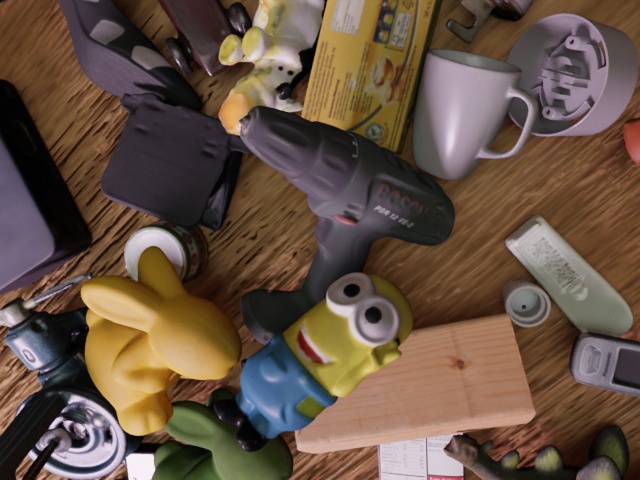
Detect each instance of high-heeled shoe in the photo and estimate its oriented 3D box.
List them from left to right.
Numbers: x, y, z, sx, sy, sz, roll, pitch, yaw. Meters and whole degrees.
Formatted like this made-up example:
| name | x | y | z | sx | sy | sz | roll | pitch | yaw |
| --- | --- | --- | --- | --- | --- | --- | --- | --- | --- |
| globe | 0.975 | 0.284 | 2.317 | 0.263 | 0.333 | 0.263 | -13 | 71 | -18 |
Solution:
| name | x | y | z | sx | sy | sz | roll | pitch | yaw |
| --- | --- | --- | --- | --- | --- | --- | --- | --- | --- |
| high-heeled shoe | -0.210 | -0.242 | 0.560 | 0.248 | 0.086 | 0.145 | 31 | 68 | -15 |

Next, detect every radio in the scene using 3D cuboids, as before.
| name | x | y | z | sx | sy | sz | roll | pitch | yaw |
| --- | --- | --- | --- | --- | --- | --- | --- | --- | --- |
| radio | -0.368 | -0.062 | 0.601 | 0.131 | 0.073 | 0.229 | -26 | 94 | 13 |

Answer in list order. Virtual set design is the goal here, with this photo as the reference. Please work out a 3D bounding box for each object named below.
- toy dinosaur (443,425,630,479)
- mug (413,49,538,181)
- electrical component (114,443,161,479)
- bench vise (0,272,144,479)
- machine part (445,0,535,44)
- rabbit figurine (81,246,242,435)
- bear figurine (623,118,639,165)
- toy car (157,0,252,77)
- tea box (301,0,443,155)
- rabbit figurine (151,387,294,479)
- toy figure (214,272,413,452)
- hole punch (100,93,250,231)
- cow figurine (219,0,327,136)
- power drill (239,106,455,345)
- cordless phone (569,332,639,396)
| name | x | y | z | sx | sy | sz | roll | pitch | yaw |
| --- | --- | --- | --- | --- | --- | --- | --- | --- | --- |
| toy dinosaur | 0.311 | 0.309 | 0.507 | 0.471 | 0.105 | 0.198 | 38 | 100 | -6 |
| mug | 0.135 | -0.106 | 0.484 | 0.110 | 0.081 | 0.107 | 29 | 125 | 27 |
| electrical component | -0.208 | 0.278 | 0.645 | 0.094 | 0.021 | 0.063 | -4 | 98 | 11 |
| bench vise | -0.274 | 0.175 | 0.543 | 0.129 | 0.241 | 0.223 | -13 | 112 | 10 |
| machine part | 0.188 | -0.280 | 0.453 | 0.079 | 0.079 | 0.243 | 32 | 103 | 5 |
| rabbit figurine | -0.142 | 0.088 | 0.510 | 0.173 | 0.122 | 0.162 | -14 | 104 | 44 |
| bear figurine | 0.312 | -0.167 | 0.439 | 0.132 | 0.120 | 0.196 | -38 | 57 | 54 |
| toy car | -0.141 | -0.255 | 0.535 | 0.089 | 0.053 | 0.202 | -32 | 93 | -7 |
| tea box | 0.050 | -0.172 | 0.501 | 0.098 | 0.068 | 0.169 | 18 | 102 | 11 |
| rabbit figurine | -0.097 | 0.237 | 0.572 | 0.170 | 0.121 | 0.159 | -41 | 68 | 28 |
| toy figure | -0.002 | 0.099 | 0.458 | 0.180 | 0.089 | 0.082 | -43 | 87 | 3 |
| hole punch | -0.143 | -0.074 | 0.554 | 0.142 | 0.092 | 0.115 | 21 | 85 | 9 |
| cow figurine | -0.039 | -0.176 | 0.512 | 0.068 | 0.098 | 0.167 | 25 | 102 | 46 |
| power drill | -0.001 | -0.001 | 0.490 | 0.232 | 0.086 | 0.207 | 11 | 115 | -32 |
| cordless phone | 0.324 | 0.080 | 0.474 | 0.184 | 0.089 | 0.146 | 9 | 100 | 10 |
